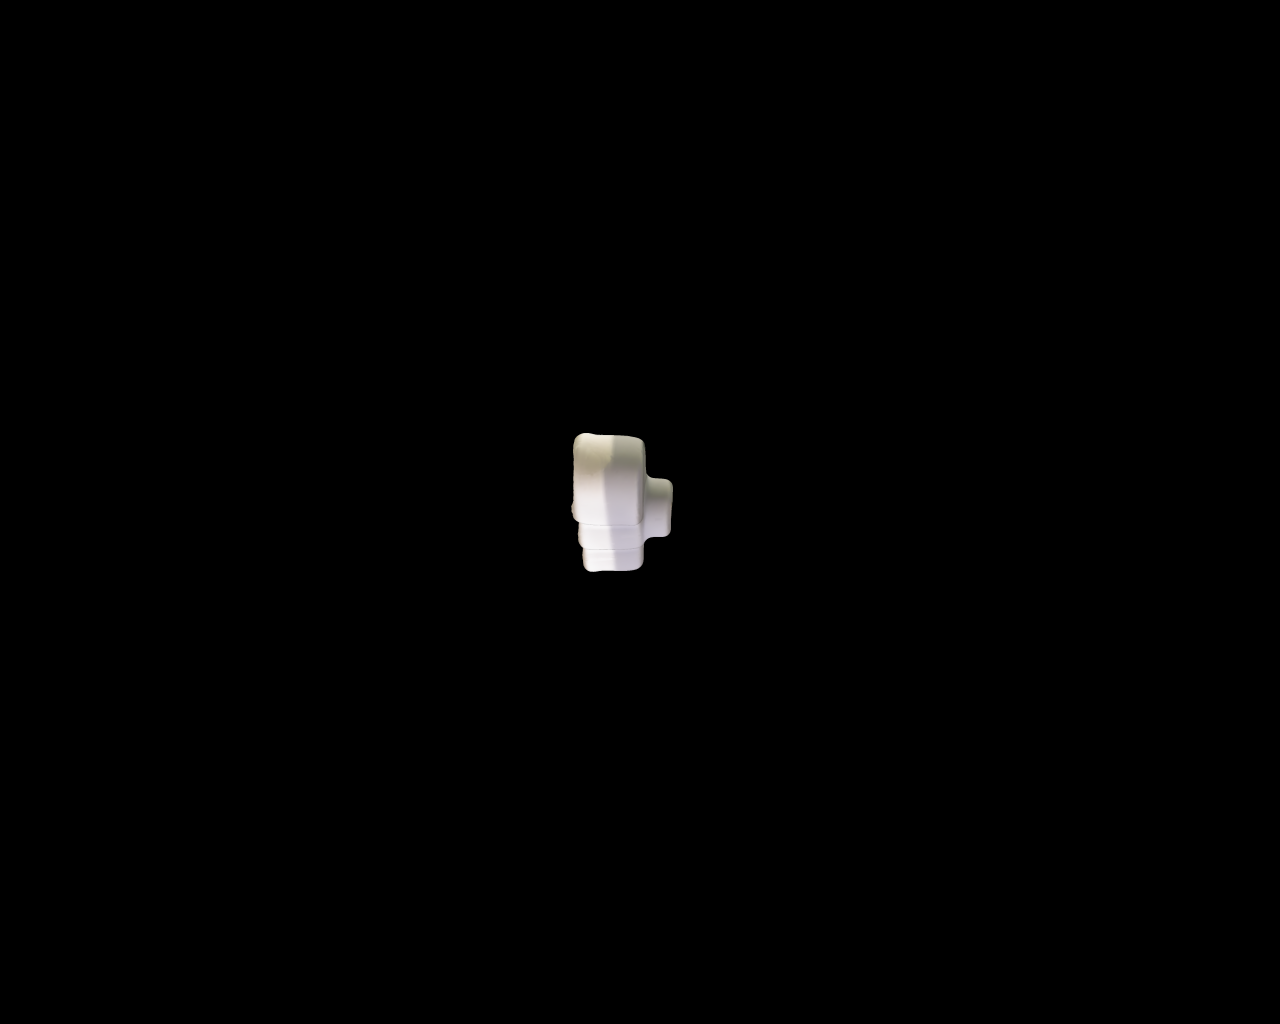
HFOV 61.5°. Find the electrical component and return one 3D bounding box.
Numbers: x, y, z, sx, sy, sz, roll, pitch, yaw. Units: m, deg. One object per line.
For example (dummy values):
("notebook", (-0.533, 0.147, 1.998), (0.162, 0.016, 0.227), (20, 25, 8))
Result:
("electrical component", (0.001, -0.003, 0.650), (0.074, 0.052, 0.138), (0, -21, 0))
